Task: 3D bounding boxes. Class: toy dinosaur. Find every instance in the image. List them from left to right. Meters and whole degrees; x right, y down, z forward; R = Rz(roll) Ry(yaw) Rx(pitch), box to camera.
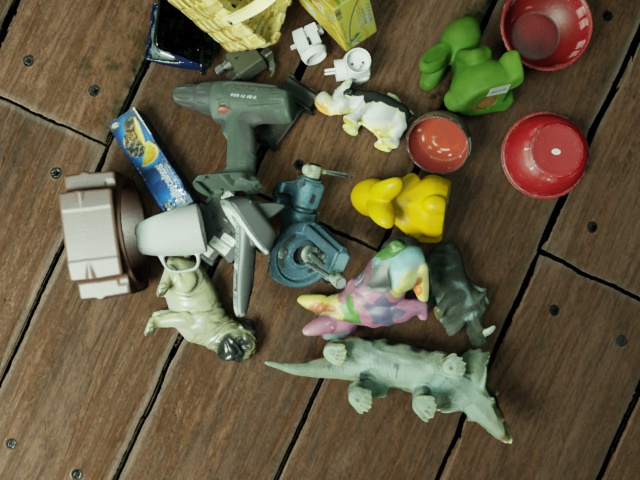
[{"bbox_3d":[0.127,0.220,0.911,0.405,0.192,0.131,11,87,17],"label":"toy dinosaur"}]

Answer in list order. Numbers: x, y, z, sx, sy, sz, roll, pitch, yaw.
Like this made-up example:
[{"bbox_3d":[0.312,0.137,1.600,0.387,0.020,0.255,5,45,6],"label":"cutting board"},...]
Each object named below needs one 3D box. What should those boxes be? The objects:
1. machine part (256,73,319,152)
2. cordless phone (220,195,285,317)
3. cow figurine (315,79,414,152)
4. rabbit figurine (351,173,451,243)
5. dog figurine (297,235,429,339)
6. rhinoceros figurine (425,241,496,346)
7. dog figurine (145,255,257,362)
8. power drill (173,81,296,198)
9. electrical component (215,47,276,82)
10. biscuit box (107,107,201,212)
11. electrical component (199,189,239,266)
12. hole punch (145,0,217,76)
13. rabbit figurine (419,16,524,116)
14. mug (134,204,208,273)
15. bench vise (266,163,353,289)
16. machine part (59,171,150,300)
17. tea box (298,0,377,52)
[{"bbox_3d":[-0.063,-0.224,0.967,0.084,0.039,0.139,36,88,-4],"label":"machine part"},{"bbox_3d":[-0.119,0.023,0.856,0.089,0.147,0.184,6,93,-18],"label":"cordless phone"},{"bbox_3d":[0.079,-0.234,0.950,0.167,0.068,0.098,29,84,-3],"label":"cow figurine"},{"bbox_3d":[0.131,-0.059,0.921,0.173,0.162,0.121,14,102,18],"label":"rabbit figurine"},{"bbox_3d":[0.068,0.091,0.905,0.219,0.191,0.109,-13,45,-2],"label":"dog figurine"},{"bbox_3d":[0.240,0.098,0.949,0.112,0.073,0.190,-21,88,-10],"label":"rhinoceros figurine"},{"bbox_3d":[-0.189,0.115,0.942,0.190,0.121,0.172,15,99,-11],"label":"dog figurine"},{"bbox_3d":[-0.160,-0.177,0.916,0.232,0.086,0.207,1,66,14],"label":"power drill"},{"bbox_3d":[-0.129,-0.310,0.967,0.102,0.045,0.078,-40,61,-3],"label":"electrical component"},{"bbox_3d":[-0.291,-0.132,0.955,0.059,0.063,0.202,-33,89,1],"label":"biscuit box"},{"bbox_3d":[-0.173,-0.022,0.956,0.115,0.058,0.134,40,90,3],"label":"electrical component"},{"bbox_3d":[-0.246,-0.364,0.953,0.115,0.092,0.142,9,84,-35],"label":"hole punch"},{"bbox_3d":[0.253,-0.306,0.945,0.159,0.121,0.170,-17,71,7],"label":"rabbit figurine"},{"bbox_3d":[-0.243,0.001,0.882,0.107,0.081,0.109,-9,91,-6],"label":"mug"},{"bbox_3d":[-0.011,-0.005,0.881,0.129,0.241,0.223,19,104,-33],"label":"bench vise"},{"bbox_3d":[-0.343,-0.007,0.884,0.087,0.201,0.201,-7,89,-4],"label":"machine part"},{"bbox_3d":[0.017,-0.412,0.906,0.068,0.098,0.170,-36,63,-1],"label":"tea box"}]
